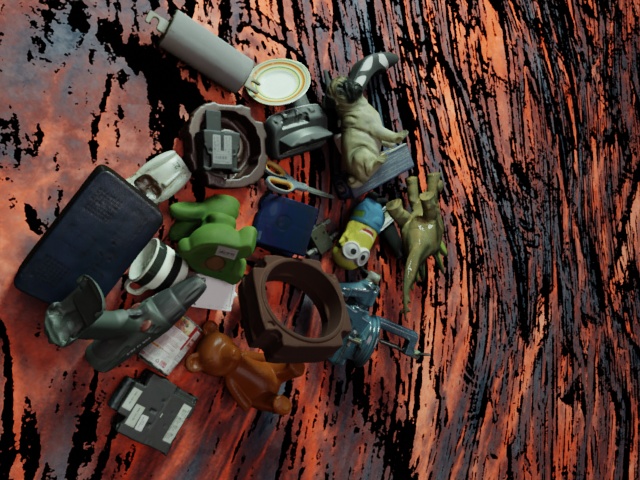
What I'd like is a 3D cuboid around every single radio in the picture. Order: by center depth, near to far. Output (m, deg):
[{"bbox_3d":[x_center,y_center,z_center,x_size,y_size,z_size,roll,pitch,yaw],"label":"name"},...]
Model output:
[{"bbox_3d":[-0.370,0.005,0.874,0.131,0.073,0.229,38,90,-27],"label":"radio"}]

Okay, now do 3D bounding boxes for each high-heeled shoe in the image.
[{"bbox_3d":[0.103,-0.337,1.223,0.249,0.086,0.145,-23,103,-26],"label":"high-heeled shoe"}]

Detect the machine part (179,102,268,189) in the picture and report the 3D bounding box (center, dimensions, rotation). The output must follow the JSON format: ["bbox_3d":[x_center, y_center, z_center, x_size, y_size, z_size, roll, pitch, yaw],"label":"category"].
[{"bbox_3d":[-0.186,-0.180,1.047,0.179,0.056,0.179,1,89,-33],"label":"machine part"}]

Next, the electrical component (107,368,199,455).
[{"bbox_3d":[-0.301,0.297,0.952,0.134,0.058,0.115,41,66,-24],"label":"electrical component"}]

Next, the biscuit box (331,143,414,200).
[{"bbox_3d":[0.123,-0.157,1.238,0.203,0.059,0.062,-29,105,-30],"label":"biscuit box"}]

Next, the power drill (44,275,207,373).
[{"bbox_3d":[-0.314,0.116,0.863,0.232,0.207,0.086,-41,71,4],"label":"power drill"}]

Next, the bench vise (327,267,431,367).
[{"bbox_3d":[0.122,0.188,1.176,0.240,0.129,0.223,24,83,-11],"label":"bench vise"}]

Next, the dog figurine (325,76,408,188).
[{"bbox_3d":[0.062,-0.226,1.126,0.190,0.121,0.172,39,76,-5],"label":"dog figurine"}]

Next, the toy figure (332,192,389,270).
[{"bbox_3d":[0.091,-0.017,1.193,0.082,0.089,0.180,25,71,-1],"label":"toy figure"}]

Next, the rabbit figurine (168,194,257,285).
[{"bbox_3d":[-0.201,-0.017,0.999,0.159,0.121,0.170,7,42,-11],"label":"rabbit figurine"}]

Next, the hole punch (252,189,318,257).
[{"bbox_3d":[-0.074,-0.028,1.094,0.115,0.092,0.142,21,81,-26],"label":"hole punch"}]

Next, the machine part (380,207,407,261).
[{"bbox_3d":[0.170,-0.014,1.276,0.084,0.039,0.138,-44,109,-33],"label":"machine part"}]

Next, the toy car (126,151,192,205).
[{"bbox_3d":[-0.321,-0.082,0.956,0.202,0.056,0.073,-44,111,-26],"label":"toy car"}]

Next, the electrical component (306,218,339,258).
[{"bbox_3d":[-0.002,-0.004,1.174,0.094,0.021,0.063,-38,107,-27],"label":"electrical component"}]

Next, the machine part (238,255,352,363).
[{"bbox_3d":[-0.048,0.132,1.050,0.201,0.087,0.201,8,53,-33],"label":"machine part"}]

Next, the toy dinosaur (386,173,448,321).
[{"bbox_3d":[0.229,-0.013,1.208,0.471,0.105,0.198,-52,127,-51],"label":"toy dinosaur"}]

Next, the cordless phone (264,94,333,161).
[{"bbox_3d":[-0.068,-0.270,1.124,0.146,0.089,0.184,-22,88,-29],"label":"cordless phone"}]

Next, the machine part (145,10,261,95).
[{"bbox_3d":[-0.216,-0.355,1.023,0.243,0.079,0.079,28,74,-27],"label":"machine part"}]

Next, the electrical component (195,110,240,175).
[{"bbox_3d":[-0.187,-0.180,0.984,0.075,0.048,0.119,3,90,-35],"label":"electrical component"}]

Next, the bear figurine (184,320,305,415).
[{"bbox_3d":[-0.144,0.238,1.017,0.195,0.132,0.120,48,46,-27],"label":"bear figurine"}]
